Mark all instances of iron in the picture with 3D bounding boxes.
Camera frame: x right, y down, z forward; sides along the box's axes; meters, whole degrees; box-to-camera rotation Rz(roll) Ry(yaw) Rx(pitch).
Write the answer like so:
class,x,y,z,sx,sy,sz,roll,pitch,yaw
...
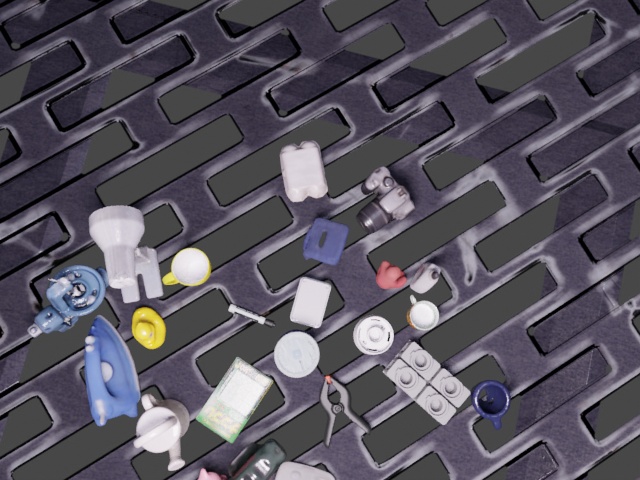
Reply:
class,x,y,z,sx,sy,sz,roll,pitch,yaw
iron,-0.506,0.300,1.326,0.118,0.141,0.258,-15,85,-4

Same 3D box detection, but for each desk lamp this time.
class,x,y,z,sx,sy,sz,roll,pitch,yaw
desk lamp,-0.444,0.036,1.323,0.118,0.213,0.203,-12,84,-4

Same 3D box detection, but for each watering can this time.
class,x,y,z,sx,sy,sz,roll,pitch,yaw
watering can,-0.356,0.432,1.293,0.173,0.194,0.101,40,83,2

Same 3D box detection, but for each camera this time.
class,x,y,z,sx,sy,sz,roll,pitch,yaw
camera,0.148,-0.092,1.427,0.137,0.100,0.143,-39,87,-6

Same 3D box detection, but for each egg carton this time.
class,x,y,z,sx,sy,sz,roll,pitch,yaw
egg carton,-0.043,-0.173,1.442,0.107,0.069,0.150,-12,84,-4

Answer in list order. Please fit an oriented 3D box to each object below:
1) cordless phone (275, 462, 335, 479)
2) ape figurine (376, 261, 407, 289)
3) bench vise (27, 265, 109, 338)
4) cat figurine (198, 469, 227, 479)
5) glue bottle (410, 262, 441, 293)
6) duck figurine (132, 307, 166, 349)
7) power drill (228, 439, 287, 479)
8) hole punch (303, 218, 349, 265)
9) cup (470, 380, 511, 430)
class,x,y,z,sx,sy,sz,roll,pitch,yaw
cordless phone,-0.034,0.581,1.298,0.147,0.185,0.094,14,83,-1
ape figurine,0.177,0.086,1.413,0.076,0.092,0.078,-27,85,-5
bench vise,-0.576,0.146,1.300,0.121,0.219,0.207,28,83,1
cat figurine,-0.255,0.588,1.319,0.067,0.117,0.128,9,83,-2
glue bottle,0.261,0.088,1.376,0.037,0.173,0.078,29,83,1
duck figurine,-0.417,0.212,1.369,0.077,0.086,0.104,-22,85,-5
power drill,-0.168,0.538,1.284,0.075,0.208,0.230,43,83,3
hole punch,0.013,0.005,1.414,0.101,0.091,0.109,19,83,-1
cup,0.407,0.394,1.389,0.091,0.095,0.118,-13,84,-4
